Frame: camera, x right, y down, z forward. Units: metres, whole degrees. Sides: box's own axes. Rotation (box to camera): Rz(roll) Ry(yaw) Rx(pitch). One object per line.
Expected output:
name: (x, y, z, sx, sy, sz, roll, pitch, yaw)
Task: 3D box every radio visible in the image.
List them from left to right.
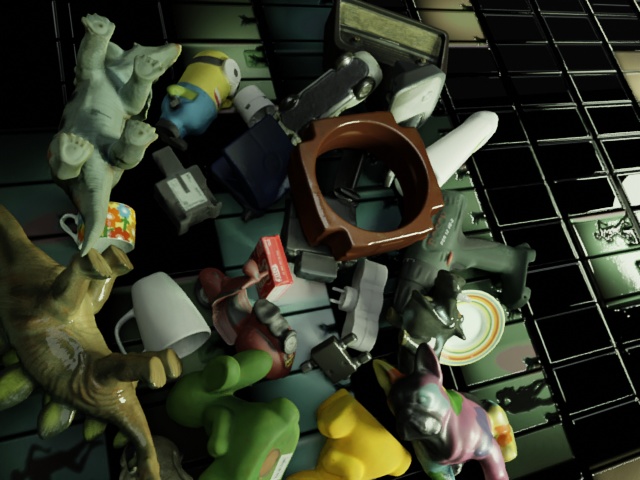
radio: (0.121, -0.352, 0.999, 0.230, 0.073, 0.131, 13, 64, -12)

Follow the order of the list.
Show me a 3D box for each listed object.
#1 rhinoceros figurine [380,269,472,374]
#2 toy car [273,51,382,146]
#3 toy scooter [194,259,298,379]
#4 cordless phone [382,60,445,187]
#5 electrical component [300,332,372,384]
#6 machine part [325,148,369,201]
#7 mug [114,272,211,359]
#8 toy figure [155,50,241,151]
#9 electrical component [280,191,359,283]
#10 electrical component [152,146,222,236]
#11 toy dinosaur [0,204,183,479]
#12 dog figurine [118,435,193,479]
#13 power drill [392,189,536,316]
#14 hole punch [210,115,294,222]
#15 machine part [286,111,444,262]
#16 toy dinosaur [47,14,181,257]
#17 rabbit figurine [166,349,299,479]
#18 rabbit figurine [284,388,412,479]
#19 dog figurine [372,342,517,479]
rhinoceros figurine: (0.152, 0.134, 0.759, 0.112, 0.073, 0.190, 11, 103, -13)
toy car: (0.012, -0.237, 0.899, 0.202, 0.056, 0.073, -37, 79, 1)
toy scooter: (-0.088, 0.095, 0.705, 0.184, 0.135, 0.075, 49, 46, 6)
cordless phone: (0.137, -0.191, 0.898, 0.089, 0.146, 0.184, 19, 66, 4)
electrical component: (0.021, 0.171, 0.758, 0.094, 0.021, 0.063, -33, 105, 9)
machine part: (0.058, -0.127, 0.890, 0.039, 0.084, 0.139, 36, 69, -40)
mug: (-0.214, 0.103, 0.702, 0.109, 0.080, 0.107, -25, 68, -16)
toy figure: (-0.193, -0.225, 0.840, 0.089, 0.082, 0.180, 34, 64, -5)
electrical component: (-0.002, -0.002, 0.822, 0.115, 0.058, 0.134, 9, 65, -13)
electrical component: (-0.207, -0.075, 0.790, 0.075, 0.047, 0.119, -34, 81, -27)
toy dinosaur: (-0.314, 0.087, 0.623, 0.198, 0.105, 0.471, -33, 74, -1)
dog figurine: (-0.143, 0.319, 0.627, 0.172, 0.121, 0.191, 25, 37, -44)
power drill: (0.234, 0.046, 0.872, 0.207, 0.086, 0.232, 18, 72, -3)
hole punch: (-0.090, -0.114, 0.825, 0.116, 0.092, 0.142, 44, 58, -1)
machine part: (0.063, -0.079, 0.790, 0.201, 0.087, 0.201, -12, 77, -20)
toy dinosaur: (-0.291, -0.139, 0.708, 0.131, 0.192, 0.405, 20, 60, -22)
rabbit figurine: (-0.118, 0.209, 0.643, 0.170, 0.121, 0.159, 26, 100, 27)
rabbit figurine: (0.022, 0.300, 0.689, 0.173, 0.122, 0.162, -41, 95, -14)
dog figurine: (0.160, 0.221, 0.701, 0.219, 0.108, 0.191, 60, 31, -9)
